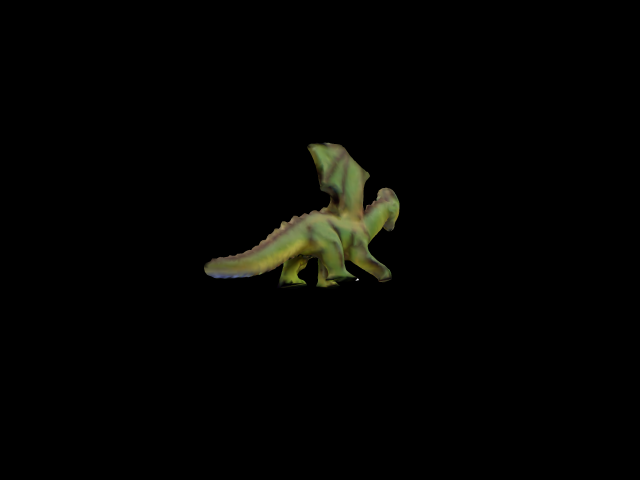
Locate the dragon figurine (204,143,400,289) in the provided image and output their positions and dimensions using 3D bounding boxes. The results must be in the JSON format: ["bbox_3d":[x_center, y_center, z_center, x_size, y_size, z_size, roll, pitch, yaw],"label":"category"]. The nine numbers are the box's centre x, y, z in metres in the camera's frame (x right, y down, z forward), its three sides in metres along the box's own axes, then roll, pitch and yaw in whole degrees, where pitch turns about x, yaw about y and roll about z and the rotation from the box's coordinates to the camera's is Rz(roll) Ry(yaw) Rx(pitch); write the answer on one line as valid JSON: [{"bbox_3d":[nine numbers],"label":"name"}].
[{"bbox_3d":[0.003,-0.043,0.850,0.409,0.245,0.121,9,-15,-42],"label":"dragon figurine"}]
